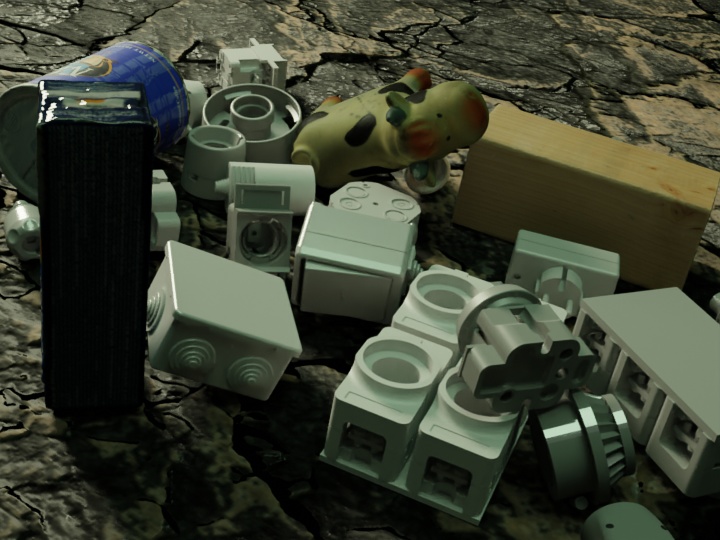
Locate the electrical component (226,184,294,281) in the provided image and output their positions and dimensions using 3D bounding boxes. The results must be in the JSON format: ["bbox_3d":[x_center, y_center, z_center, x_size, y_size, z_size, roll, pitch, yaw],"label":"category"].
[{"bbox_3d":[-0.078,-0.026,0.817,0.042,0.081,0.064,2,10,-15],"label":"electrical component"}]

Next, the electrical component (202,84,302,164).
[{"bbox_3d":[-0.100,-0.127,1.000,0.099,0.064,0.099,3,45,-3],"label":"electrical component"}]

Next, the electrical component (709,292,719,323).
[{"bbox_3d":[0.304,0.041,0.851,0.043,0.043,0.062,-6,34,-25],"label":"electrical component"}]

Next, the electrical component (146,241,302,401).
[{"bbox_3d":[-0.093,0.034,0.710,0.100,0.048,0.099,20,25,-24],"label":"electrical component"}]

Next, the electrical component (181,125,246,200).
[{"bbox_3d":[-0.126,-0.094,0.931,0.055,0.047,0.055,8,31,-5],"label":"electrical component"}]

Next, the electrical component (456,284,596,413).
[{"bbox_3d":[0.092,0.046,0.646,0.078,0.058,0.057,-4,37,-22],"label":"electrical component"}]

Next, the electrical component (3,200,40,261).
[{"bbox_3d":[-0.251,-0.034,0.808,0.035,0.035,0.061,-5,32,-24],"label":"electrical component"}]

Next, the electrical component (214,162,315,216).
[{"bbox_3d":[-0.082,-0.068,0.907,0.081,0.043,0.043,1,33,-16],"label":"electrical component"}]

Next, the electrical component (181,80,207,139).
[{"bbox_3d":[-0.179,-0.145,1.001,0.077,0.043,0.079,-7,35,-27],"label":"electrical component"}]

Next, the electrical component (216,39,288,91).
[{"bbox_3d":[-0.114,-0.207,1.124,0.064,0.042,0.081,-8,35,-22],"label":"electrical component"}]

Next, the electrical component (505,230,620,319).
[{"bbox_3d":[0.157,0.014,0.845,0.083,0.047,0.075,15,31,6],"label":"electrical component"}]

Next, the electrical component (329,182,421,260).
[{"bbox_3d":[0.008,-0.032,0.869,0.080,0.051,0.080,8,31,-5],"label":"electrical component"}]

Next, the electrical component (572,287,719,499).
[{"bbox_3d":[0.221,0.082,0.741,0.089,0.061,0.150,-6,35,-25],"label":"electrical component"}]

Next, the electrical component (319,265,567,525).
[{"bbox_3d":[0.063,0.070,0.713,0.105,0.060,0.186,20,32,14],"label":"electrical component"}]

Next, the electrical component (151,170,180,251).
[{"bbox_3d":[-0.178,-0.045,0.828,0.057,0.058,0.078,-3,35,-27],"label":"electrical component"}]

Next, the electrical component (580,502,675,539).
[{"bbox_3d":[0.171,0.172,0.597,0.079,0.043,0.077,5,32,-11],"label":"electrical component"}]

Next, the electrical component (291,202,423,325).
[{"bbox_3d":[0.000,0.000,0.796,0.096,0.061,0.061,12,50,2],"label":"electrical component"}]

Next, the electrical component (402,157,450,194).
[{"bbox_3d":[0.054,-0.104,1.011,0.044,0.044,0.065,-1,28,-18],"label":"electrical component"}]

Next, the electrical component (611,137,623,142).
[{"bbox_3d":[0.225,-0.092,1.015,0.040,0.078,0.040,13,43,-13],"label":"electrical component"}]
